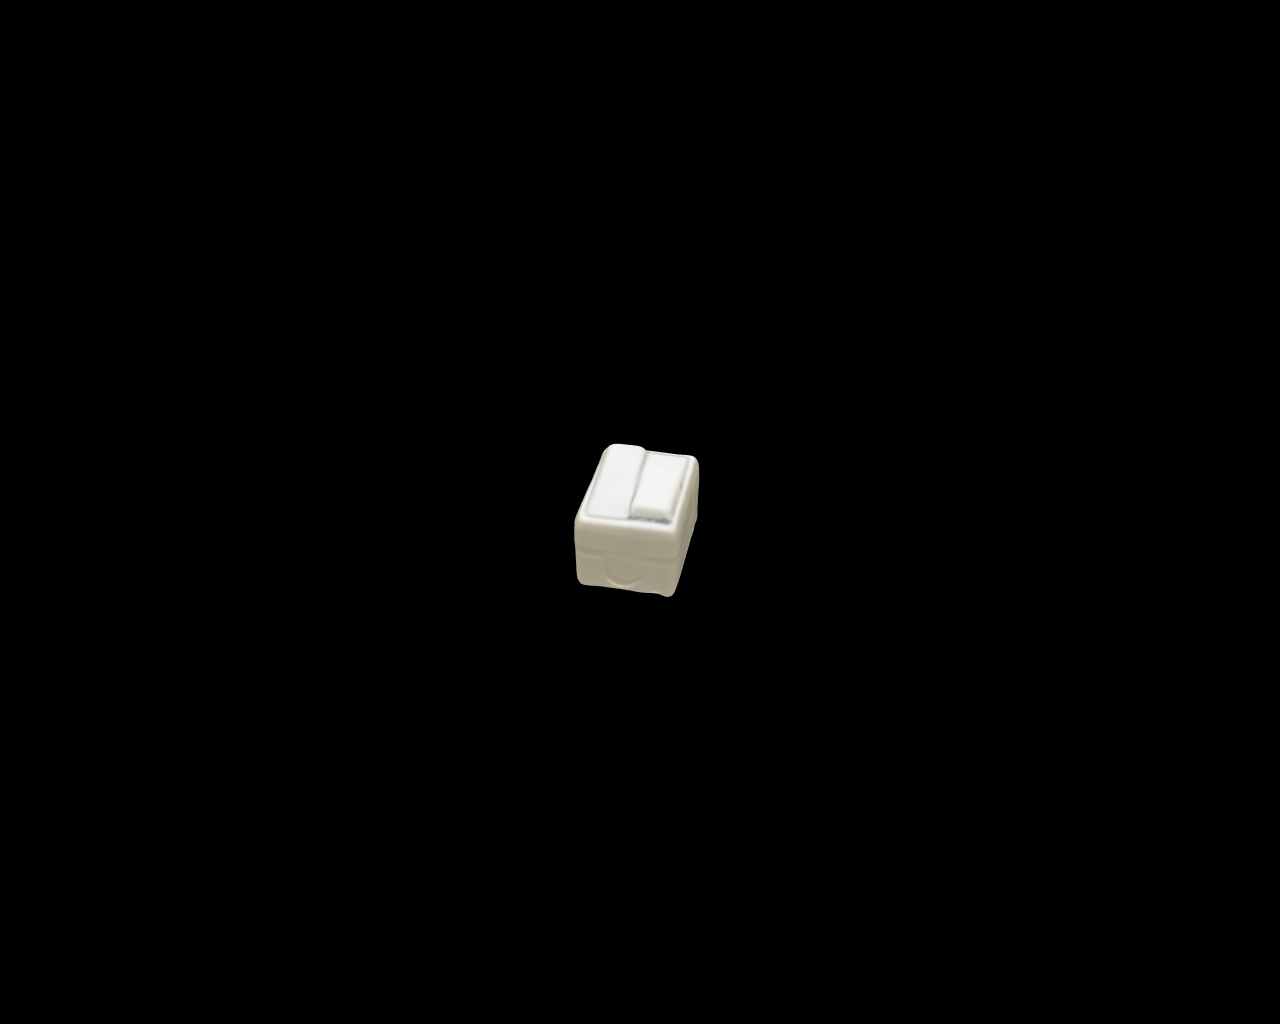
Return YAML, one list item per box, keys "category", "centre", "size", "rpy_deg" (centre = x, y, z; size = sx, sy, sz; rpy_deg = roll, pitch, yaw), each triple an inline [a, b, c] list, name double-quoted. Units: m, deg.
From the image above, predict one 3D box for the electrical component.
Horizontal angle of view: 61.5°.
- category: "electrical component"
  centre: [0.001, -0.003, 0.650]
  size: [0.062, 0.061, 0.096]
  rpy_deg: [8, 40, 10]
